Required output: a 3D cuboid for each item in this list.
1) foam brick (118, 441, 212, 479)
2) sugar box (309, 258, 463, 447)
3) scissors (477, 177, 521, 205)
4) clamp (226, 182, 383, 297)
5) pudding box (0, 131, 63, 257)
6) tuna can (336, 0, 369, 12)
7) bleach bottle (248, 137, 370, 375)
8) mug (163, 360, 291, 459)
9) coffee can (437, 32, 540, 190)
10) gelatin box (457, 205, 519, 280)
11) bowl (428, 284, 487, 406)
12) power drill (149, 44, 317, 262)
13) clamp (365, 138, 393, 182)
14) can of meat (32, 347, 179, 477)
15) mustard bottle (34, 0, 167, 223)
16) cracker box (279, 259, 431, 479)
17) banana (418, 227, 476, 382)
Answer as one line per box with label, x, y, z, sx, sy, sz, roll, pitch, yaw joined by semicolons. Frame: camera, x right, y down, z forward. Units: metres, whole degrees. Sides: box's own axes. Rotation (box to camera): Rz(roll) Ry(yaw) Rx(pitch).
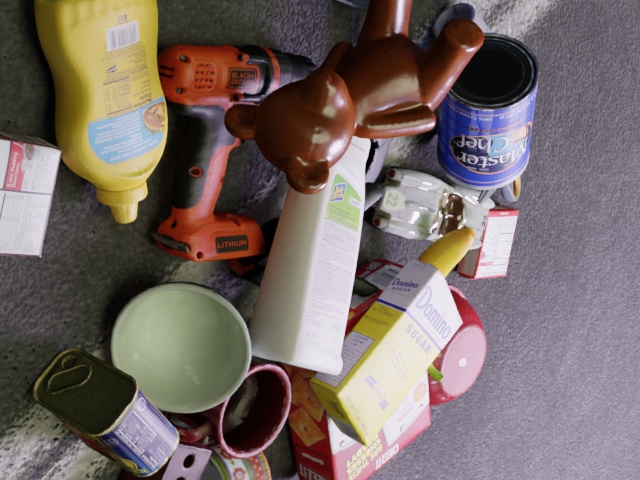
foam brick;-0.146;0.216;0.988;0.052;0.051;0.078;28;84;-50
sugar box;0.071;0.112;1.082;0.176;0.048;0.093;-47;134;-21
scissors;0.213;-0.060;1.252;0.201;0.016;0.096;-59;145;-49
clamp;-0.007;0.001;1.040;0.171;0.039;0.120;-2;103;-34
pudding box;-0.250;-0.035;0.778;0.113;0.039;0.090;6;101;-48
tuna can;0.042;-0.236;0.989;0.086;0.086;0.034;14;95;-50
bleach bottle;0.003;-0.008;0.981;0.102;0.068;0.251;25;77;-57
mug;-0.096;0.152;0.995;0.117;0.082;0.093;-30;126;-38
coffee can;0.176;-0.134;1.132;0.102;0.103;0.140;-50;156;-23
gelatin box;0.207;0.003;1.318;0.073;0.030;0.089;-3;108;-49
bowl;0.153;0.138;1.294;0.161;0.055;0.162;-21;120;-41
power drill;-0.076;-0.080;0.945;0.184;0.057;0.188;-6;108;-47
clamp;0.049;-0.121;1.076;0.210;0.036;0.164;-56;147;-13
can of meat;-0.176;0.145;0.888;0.057;0.102;0.084;-53;139;-21
mustard bottle;-0.163;-0.103;0.832;0.096;0.058;0.192;-31;127;-45
cracker box;0.039;0.149;1.157;0.163;0.072;0.214;-32;128;-36
banana;0.123;0.066;1.195;0.037;0.069;0.198;-68;168;-61
